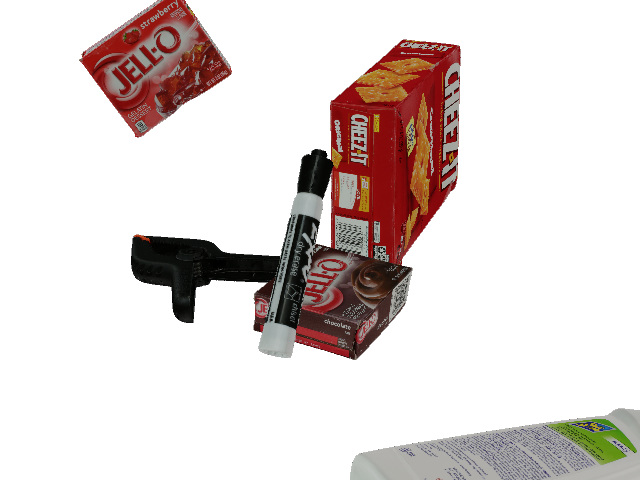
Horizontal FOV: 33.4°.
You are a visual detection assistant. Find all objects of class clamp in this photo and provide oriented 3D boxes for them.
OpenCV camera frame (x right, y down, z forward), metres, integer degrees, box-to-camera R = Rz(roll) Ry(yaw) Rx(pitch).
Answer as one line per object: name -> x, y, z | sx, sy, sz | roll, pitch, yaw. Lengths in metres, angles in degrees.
clamp -> -0.128, 0.030, 1.046 | 0.210, 0.036, 0.164 | 13, 22, 39

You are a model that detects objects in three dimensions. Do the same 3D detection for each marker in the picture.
marker -> -0.013, 0.006, 0.602 | 0.020, 0.121, 0.020 | 11, -16, 3

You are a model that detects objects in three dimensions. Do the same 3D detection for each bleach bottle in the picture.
bleach bottle -> 0.149, 0.149, 0.641 | 0.250, 0.068, 0.103 | -7, 21, -21

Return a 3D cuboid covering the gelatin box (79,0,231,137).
gelatin box -> -0.123, -0.132, 0.797 | 0.089, 0.073, 0.030 | -33, 21, 5

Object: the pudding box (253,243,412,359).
pudding box -> 0.011, 0.046, 0.850 | 0.090, 0.039, 0.113 | 15, 24, 22

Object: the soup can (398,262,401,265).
soup can -> 0.061, 0.034, 1.246 | 0.068, 0.102, 0.068 | 0, 32, 0

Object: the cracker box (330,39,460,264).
cracker box -> 0.078, -0.088, 1.043 | 0.072, 0.164, 0.213 | 10, 28, 21
